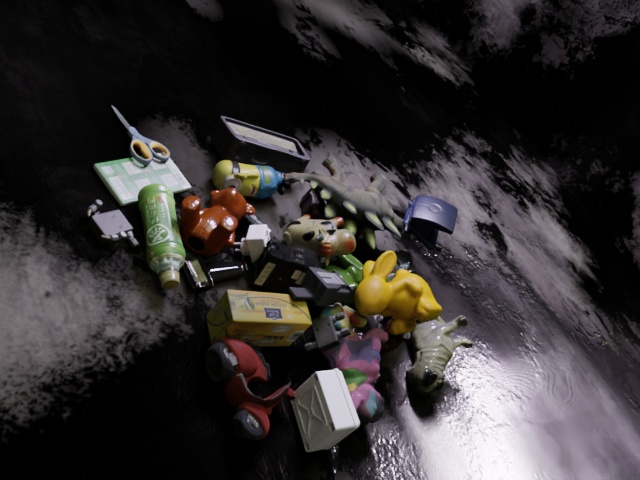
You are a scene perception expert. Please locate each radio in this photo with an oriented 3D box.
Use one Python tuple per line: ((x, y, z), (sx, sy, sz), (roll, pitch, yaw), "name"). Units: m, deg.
((-0.145, -0.227, 1.350), (0.229, 0.073, 0.131), (10, 29, -32), "radio")

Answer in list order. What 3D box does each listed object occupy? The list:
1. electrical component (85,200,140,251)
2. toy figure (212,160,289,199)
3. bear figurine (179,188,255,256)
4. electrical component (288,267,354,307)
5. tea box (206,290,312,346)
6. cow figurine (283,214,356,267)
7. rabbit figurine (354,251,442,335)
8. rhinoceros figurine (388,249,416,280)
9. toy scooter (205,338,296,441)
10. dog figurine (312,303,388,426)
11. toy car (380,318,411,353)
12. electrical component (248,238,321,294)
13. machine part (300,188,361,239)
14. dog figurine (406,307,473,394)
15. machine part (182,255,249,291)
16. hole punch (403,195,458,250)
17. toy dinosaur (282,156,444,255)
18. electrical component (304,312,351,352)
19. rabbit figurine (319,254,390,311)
((-0.386, -0.026, 0.988), (0.078, 0.045, 0.102), (-18, 66, -47), "electrical component")
((-0.166, -0.141, 1.267), (0.180, 0.082, 0.089), (-4, 36, -34), "toy figure")
((-0.204, -0.059, 1.114), (0.120, 0.132, 0.196), (30, 44, 1), "bear figurine")
((-0.003, 0.091, 1.049), (0.119, 0.047, 0.075), (11, 25, -39), "electrical component")
((-0.114, 0.149, 1.006), (0.169, 0.098, 0.068), (11, 47, -36), "tea box")
((-0.002, -0.004, 1.198), (0.127, 0.195, 0.085), (-27, 116, -43), "cow figurine")
((0.141, 0.105, 1.080), (0.173, 0.122, 0.162), (2, 69, -36), "rabbit figurine")
((0.190, 0.090, 1.317), (0.073, 0.112, 0.190), (40, 29, -4), "rhinoceros figurine")
((-0.112, 0.246, 0.929), (0.135, 0.075, 0.184), (-6, 60, -44), "toy scooter")
((0.048, 0.251, 1.039), (0.191, 0.108, 0.219), (35, 40, -8), "dog figurine")
((0.184, 0.180, 1.229), (0.053, 0.089, 0.202), (44, 42, -4), "toy car")
((-0.068, 0.065, 1.111), (0.134, 0.115, 0.058), (21, 41, -22), "electrical component")
((0.032, -0.066, 1.381), (0.179, 0.056, 0.179), (25, 39, -22), "machine part")
((0.232, 0.247, 1.225), (0.190, 0.172, 0.121), (-39, 116, -27), "dog figurine")
((-0.207, 0.061, 1.065), (0.139, 0.039, 0.084), (-10, 52, -44), "machine part")
((0.278, -0.055, 1.348), (0.115, 0.092, 0.142), (40, 43, -12), "hole punch")
((0.119, -0.075, 1.346), (0.471, 0.105, 0.199), (16, 46, -25), "toy dinosaur")
((0.010, 0.176, 1.024), (0.021, 0.094, 0.063), (57, 10, -52), "electrical component")
((0.072, 0.103, 1.202), (0.170, 0.121, 0.159), (-4, 34, -28), "rabbit figurine")
